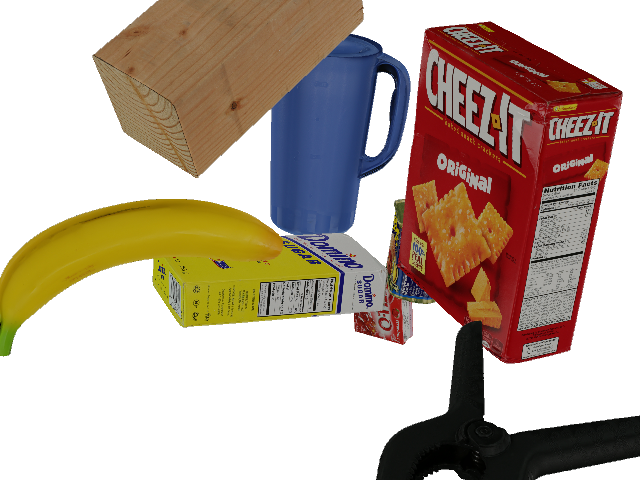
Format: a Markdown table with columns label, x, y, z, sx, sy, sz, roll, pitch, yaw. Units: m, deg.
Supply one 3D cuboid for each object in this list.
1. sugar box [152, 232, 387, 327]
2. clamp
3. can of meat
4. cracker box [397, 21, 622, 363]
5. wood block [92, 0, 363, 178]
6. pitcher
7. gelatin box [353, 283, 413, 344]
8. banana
| label | x | y | z | sx | sy | sz | roll | pitch | yaw |
| --- | --- | --- | --- | --- | --- | --- | --- | --- | --- |
| sugar box | -0.043 | 0.030 | 0.887 | 0.176 | 0.048 | 0.093 | -6 | 23 | -22 |
| clamp | 0.098 | 0.127 | 0.676 | 0.209 | 0.036 | 0.165 | -26 | 39 | -31 |
| can of meat | 0.102 | 0.011 | 1.141 | 0.057 | 0.084 | 0.102 | 7 | 19 | -2 |
| cracker box | 0.133 | -0.038 | 0.814 | 0.072 | 0.214 | 0.164 | -11 | 32 | -24 |
| wood block | -0.066 | -0.161 | 0.848 | 0.090 | 0.206 | 0.091 | 32 | -25 | 27 |
| pitcher | 0.009 | -0.129 | 1.312 | 0.144 | 0.243 | 0.149 | -9 | 27 | -29 |
| gelatin box | 0.077 | 0.080 | 1.343 | 0.073 | 0.089 | 0.030 | 13 | 31 | 32 |
| banana | -0.120 | 0.008 | 0.675 | 0.197 | 0.069 | 0.037 | -19 | 35 | -15 |
